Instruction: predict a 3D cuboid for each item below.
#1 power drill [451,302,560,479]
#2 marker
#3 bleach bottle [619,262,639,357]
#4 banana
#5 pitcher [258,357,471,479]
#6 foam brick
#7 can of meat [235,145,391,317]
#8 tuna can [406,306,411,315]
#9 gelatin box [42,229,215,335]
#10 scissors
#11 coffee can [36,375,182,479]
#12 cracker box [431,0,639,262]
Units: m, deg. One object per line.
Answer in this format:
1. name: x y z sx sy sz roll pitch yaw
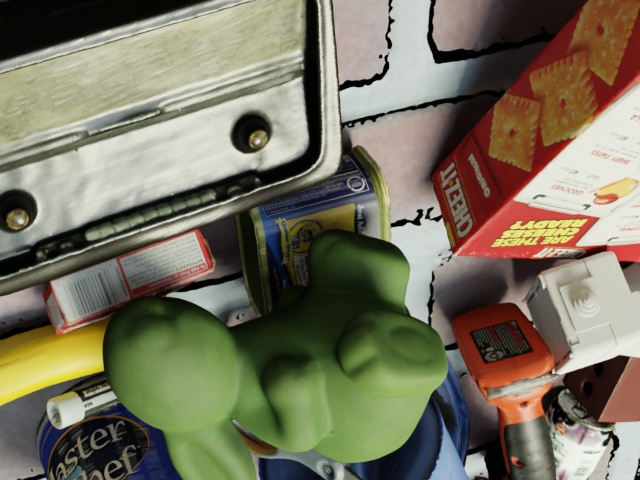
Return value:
1. power drill: 0.147 0.145 0.794 0.057 0.184 0.187 -17 110 -1
2. marker: -0.114 0.090 0.671 0.120 0.020 0.020 -18 132 -41
3. bleach bottle: 0.296 0.034 0.824 0.250 0.102 0.068 -11 132 -10
4. banana: -0.188 0.085 0.647 0.197 0.037 0.069 -25 157 -5
5. pitcher: 0.065 0.201 0.806 0.149 0.145 0.242 -24 135 6
6. foam brick: 0.243 0.102 0.864 0.051 0.053 0.078 1 121 -28
7. can of meat: -0.004 0.001 0.663 0.083 0.057 0.102 -15 128 -14
8. tuna can: 0.019 0.065 0.701 0.086 0.086 0.034 -14 126 -18
9. gelatin box: -0.110 0.025 0.609 0.089 0.073 0.030 -21 88 -20
10. scissors: 0.002 0.125 0.676 0.016 0.202 0.096 -32 131 -44
11. coffee can: -0.113 0.166 0.669 0.102 0.140 0.103 -13 128 -18
12. cracker box: 0.192 -0.068 0.652 0.163 0.072 0.214 3 149 -27
